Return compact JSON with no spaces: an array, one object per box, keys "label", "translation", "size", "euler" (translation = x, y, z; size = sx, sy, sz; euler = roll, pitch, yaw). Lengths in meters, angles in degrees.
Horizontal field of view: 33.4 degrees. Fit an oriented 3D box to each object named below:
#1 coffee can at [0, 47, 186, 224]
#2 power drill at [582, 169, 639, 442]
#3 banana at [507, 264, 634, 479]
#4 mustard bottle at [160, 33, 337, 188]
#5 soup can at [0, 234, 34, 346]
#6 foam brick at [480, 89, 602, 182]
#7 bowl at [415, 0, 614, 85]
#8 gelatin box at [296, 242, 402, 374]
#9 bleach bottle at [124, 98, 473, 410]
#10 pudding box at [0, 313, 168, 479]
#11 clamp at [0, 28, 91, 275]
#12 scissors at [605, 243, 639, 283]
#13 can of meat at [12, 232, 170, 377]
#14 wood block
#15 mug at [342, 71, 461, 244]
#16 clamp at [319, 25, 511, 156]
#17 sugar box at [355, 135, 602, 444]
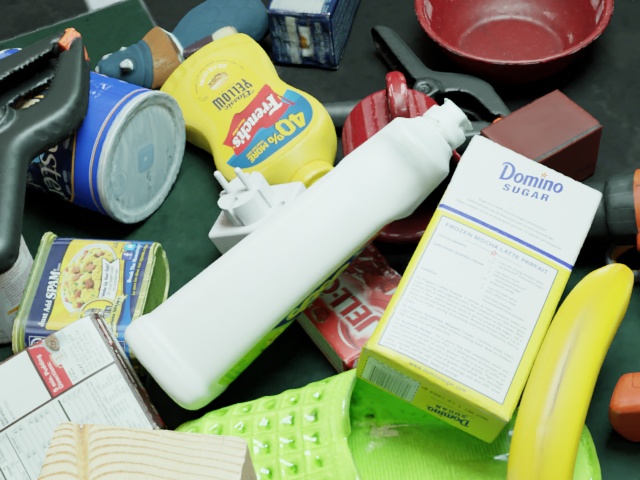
[{"label":"coffee can","translation":[-0.190,-0.082,0.822],"size":[0.140,0.103,0.102],"euler":[19,54,22]},{"label":"power drill","translation":[0.223,0.032,0.681],"size":[0.185,0.057,0.187],"euler":[-8,56,27]},{"label":"banana","translation":[0.140,0.088,0.608],"size":[0.037,0.069,0.197],"euler":[9,65,29]},{"label":"mustard bottle","translation":[-0.043,-0.081,0.832],"size":[0.096,0.058,0.192],"euler":[-37,55,-8]},{"label":"soup can","translation":[-0.234,0.018,0.742],"size":[0.068,0.102,0.068],"euler":[-3,49,4]},{"label":"foam brick","translation":[0.163,-0.065,0.800],"size":[0.078,0.053,0.051],"euler":[-28,52,-18]},{"label":"bowl","translation":[0.161,-0.181,0.897],"size":[0.162,0.055,0.162],"euler":[-3,49,4]},{"label":"gelatin box","translation":[0.025,0.045,0.735],"size":[0.073,0.030,0.089],"euler":[-28,52,-17]},{"label":"bleach bottle","translation":[-0.004,0.001,0.679],"size":[0.251,0.102,0.068],"euler":[-41,84,0]},{"label":"pudding box","translation":[-0.165,0.111,0.665],"size":[0.113,0.039,0.090],"euler":[-31,79,-4]},{"label":"clamp","translation":[-0.232,-0.072,0.729],"size":[0.165,0.036,0.209],"euler":[12,52,17]},{"label":"scissors","translation":[0.266,-0.041,0.789],"size":[0.201,0.016,0.096],"euler":[-39,56,-24]},{"label":"can of meat","translation":[-0.155,0.045,0.740],"size":[0.084,0.057,0.102],"euler":[2,50,6]},{"label":"wood block","translation":[-0.070,0.182,0.512],"size":[0.090,0.206,0.090],"euler":[4,50,10]},{"label":"mug","translation":[0.057,-0.067,0.771],"size":[0.093,0.117,0.081],"euler":[-8,38,3]},{"label":"clamp","translation":[0.073,-0.105,0.855],"size":[0.172,0.039,0.120],"euler":[32,70,31]},{"label":"sugar box","translation":[0.100,0.026,0.657],"size":[0.093,0.048,0.176],"euler":[27,58,7]}]
